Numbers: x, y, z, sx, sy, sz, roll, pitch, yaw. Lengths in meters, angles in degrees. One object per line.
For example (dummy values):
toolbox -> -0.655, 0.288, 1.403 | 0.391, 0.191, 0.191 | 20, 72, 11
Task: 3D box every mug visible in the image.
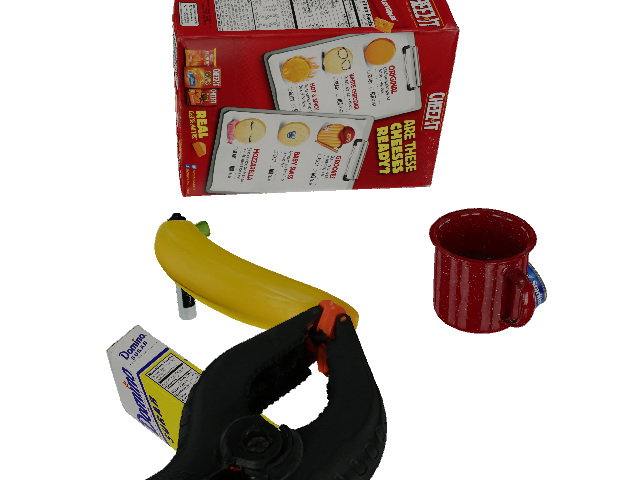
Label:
mug -> 0.149, 0.034, 0.941 | 0.093, 0.081, 0.117 | -19, 35, -26

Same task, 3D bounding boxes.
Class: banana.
banana -> -0.058, 0.020, 0.697 | 0.069, 0.037, 0.198 | -17, 29, -31

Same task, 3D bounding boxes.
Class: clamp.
clamp -> -0.016, 0.092, 0.387 | 0.120, 0.039, 0.171 | 25, 49, 17

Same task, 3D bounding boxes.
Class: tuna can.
tuna can -> 0.229, 0.050, 1.282 | 0.033, 0.086, 0.086 | -37, 11, -15

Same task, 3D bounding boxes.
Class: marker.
marker -> -0.145, 0.027, 1.118 | 0.020, 0.121, 0.020 | -2, 27, 1

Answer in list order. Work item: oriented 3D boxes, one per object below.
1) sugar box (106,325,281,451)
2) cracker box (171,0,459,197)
sugar box -> -0.106, 0.154, 0.920 | 0.176, 0.093, 0.048 | 27, 53, 29
cracker box -> -0.010, -0.119, 0.861 | 0.213, 0.072, 0.164 | -4, -43, -8
